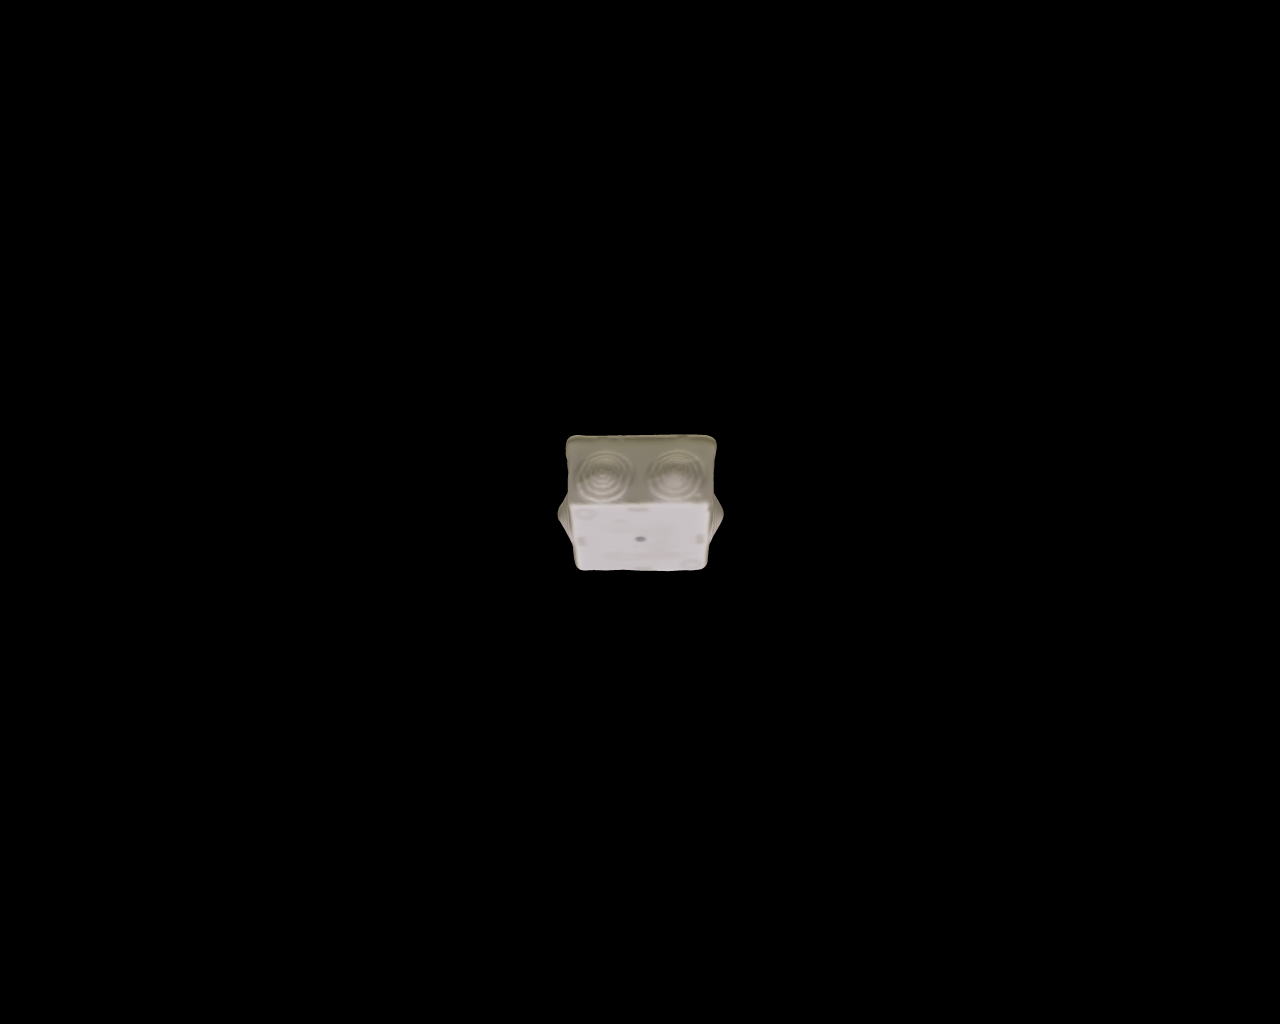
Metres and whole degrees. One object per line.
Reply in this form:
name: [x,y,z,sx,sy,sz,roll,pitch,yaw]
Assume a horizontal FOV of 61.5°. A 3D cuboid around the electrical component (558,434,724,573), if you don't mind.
electrical component: [0.001,-0.003,0.650,0.100,0.048,0.099,0,-32,0]
